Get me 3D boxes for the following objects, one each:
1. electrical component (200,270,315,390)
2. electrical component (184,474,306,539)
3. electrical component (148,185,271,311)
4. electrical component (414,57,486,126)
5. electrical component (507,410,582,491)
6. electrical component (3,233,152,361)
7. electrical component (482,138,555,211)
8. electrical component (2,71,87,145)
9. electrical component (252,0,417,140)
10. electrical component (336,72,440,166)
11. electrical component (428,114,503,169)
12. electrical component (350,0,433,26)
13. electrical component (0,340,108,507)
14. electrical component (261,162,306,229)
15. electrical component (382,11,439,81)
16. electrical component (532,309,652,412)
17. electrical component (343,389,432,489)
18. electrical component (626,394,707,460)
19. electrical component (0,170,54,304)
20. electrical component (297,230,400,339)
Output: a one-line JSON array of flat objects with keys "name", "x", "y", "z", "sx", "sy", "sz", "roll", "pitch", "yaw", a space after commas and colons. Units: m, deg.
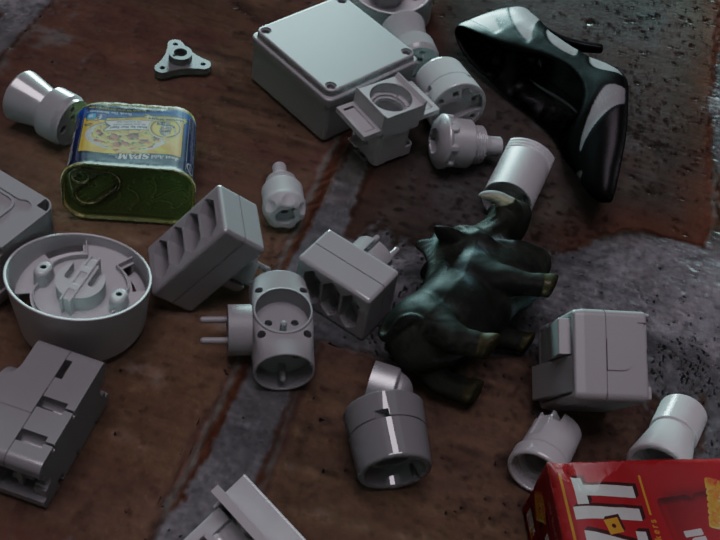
[{"name": "electrical component", "x": -0.074, "y": 0.042, "z": 0.767, "sx": 0.079, "sy": 0.044, "sz": 0.077, "roll": 0, "pitch": 48, "yaw": -10}, {"name": "electrical component", "x": -0.047, "y": 0.188, "z": 0.627, "sx": 0.063, "sy": 0.078, "sz": 0.121, "roll": -43, "pitch": 65, "yaw": -12}, {"name": "electrical component", "x": -0.100, "y": -0.008, "z": 0.794, "sx": 0.076, "sy": 0.083, "sz": 0.047, "roll": 29, "pitch": 35, "yaw": -39}, {"name": "electrical component", "x": 0.079, "y": -0.158, "z": 0.969, "sx": 0.055, "sy": 0.055, "sz": 0.047, "roll": -9, "pitch": 48, "yaw": -18}, {"name": "electrical component", "x": 0.128, "y": 0.124, "z": 0.736, "sx": 0.040, "sy": 0.040, "sz": 0.046, "roll": 27, "pitch": 45, "yaw": 14}, {"name": "electrical component", "x": -0.196, "y": 0.016, "z": 0.755, "sx": 0.099, "sy": 0.064, "sz": 0.099, "roll": 5, "pitch": 48, "yaw": -6}, {"name": "electrical component", "x": 0.137, "y": -0.082, "z": 0.917, "sx": 0.043, "sy": 0.043, "sz": 0.081, "roll": 22, "pitch": 48, "yaw": 10}, {"name": "electrical component", "x": -0.260, "y": -0.133, "z": 0.890, "sx": 0.055, "sy": 0.045, "sz": 0.045, "roll": 28, "pitch": 50, "yaw": 13}, {"name": "electrical component", "x": -0.025, "y": -0.183, "z": 0.970, "sx": 0.109, "sy": 0.056, "sz": 0.109, "roll": -30, "pitch": 60, "yaw": -31}, {"name": "electrical component", "x": 0.022, "y": -0.127, "z": 0.923, "sx": 0.081, "sy": 0.063, "sz": 0.042, "roll": -23, "pitch": 58, "yaw": -27}, {"name": "electrical component", "x": 0.093, "y": -0.110, "z": 0.935, "sx": 0.062, "sy": 0.048, "sz": 0.048, "roll": 3, "pitch": 48, "yaw": -17}, {"name": "electrical component", "x": 0.025, "y": -0.273, "z": 1.070, "sx": 0.099, "sy": 0.064, "sz": 0.099, "roll": 4, "pitch": 62, "yaw": -8}, {"name": "electrical component", "x": -0.208, "y": 0.096, "z": 0.690, "sx": 0.056, "sy": 0.050, "sz": 0.089, "roll": 18, "pitch": 48, "yaw": 5}, {"name": "electrical component", "x": -0.063, "y": -0.064, "z": 0.871, "sx": 0.035, "sy": 0.035, "sz": 0.061, "roll": 0, "pitch": 46, "yaw": -11}, {"name": "electrical component", "x": 0.047, "y": -0.211, "z": 1.015, "sx": 0.045, "sy": 0.045, "sz": 0.055, "roll": -6, "pitch": 50, "yaw": -15}, {"name": "electrical component", "x": 0.158, "y": 0.066, "z": 0.760, "sx": 0.061, "sy": 0.096, "sz": 0.061, "roll": 3, "pitch": 77, "yaw": -8}, {"name": "electrical component", "x": 0.019, "y": 0.114, "z": 0.715, "sx": 0.055, "sy": 0.055, "sz": 0.047, "roll": -2, "pitch": 53, "yaw": -12}, {"name": "electrical component", "x": 0.219, "y": 0.118, "z": 0.756, "sx": 0.044, "sy": 0.044, "sz": 0.065, "roll": 28, "pitch": 45, "yaw": 15}, {"name": "electrical component", "x": -0.287, "y": -0.033, "z": 0.786, "sx": 0.113, "sy": 0.057, "sz": 0.078, "roll": 30, "pitch": 50, "yaw": 16}, {"name": "electrical component", "x": 0.000, "y": 0.000, "z": 0.816, "sx": 0.066, "sy": 0.047, "sz": 0.077, "roll": 32, "pitch": 52, "yaw": 18}]
